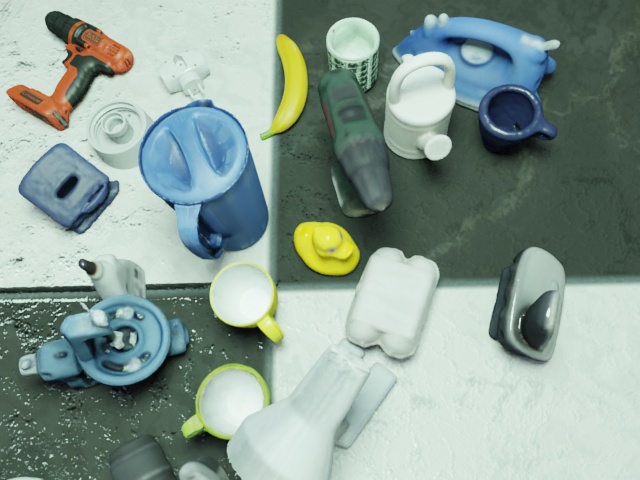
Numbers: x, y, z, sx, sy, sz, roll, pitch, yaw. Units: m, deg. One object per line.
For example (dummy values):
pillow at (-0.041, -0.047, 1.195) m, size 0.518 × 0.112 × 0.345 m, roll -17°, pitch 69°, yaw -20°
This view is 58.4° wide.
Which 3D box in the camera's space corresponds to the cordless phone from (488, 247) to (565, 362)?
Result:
cordless phone at (0.286, 0.073, 0.735) m, size 0.094 × 0.185 × 0.148 m, roll 11°, pitch 73°, yaw 8°

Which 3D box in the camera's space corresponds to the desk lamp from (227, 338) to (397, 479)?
desk lamp at (-0.001, 0.209, 0.698) m, size 0.117 × 0.214 × 0.203 m, roll 35°, pitch 78°, yaw 15°

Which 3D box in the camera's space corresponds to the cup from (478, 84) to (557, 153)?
cup at (0.290, -0.167, 0.861) m, size 0.117 × 0.095 × 0.092 m, roll 27°, pitch 76°, yaw 13°

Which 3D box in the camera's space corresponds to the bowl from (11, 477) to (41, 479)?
bowl at (-0.375, 0.393, 0.740) m, size 0.167 × 0.075 × 0.167 m, roll -1°, pitch 72°, yaw 4°

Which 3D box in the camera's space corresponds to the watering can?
watering can at (0.149, -0.197, 0.830) m, size 0.101 × 0.194 × 0.172 m, roll -34°, pitch 72°, yaw -6°

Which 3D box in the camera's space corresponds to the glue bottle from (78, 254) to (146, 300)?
glue bottle at (-0.289, 0.054, 0.793) m, size 0.037 × 0.173 × 0.078 m, roll -7°, pitch 71°, yaw 3°

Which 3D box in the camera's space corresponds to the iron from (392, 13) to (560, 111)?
iron at (0.235, -0.292, 0.882) m, size 0.258 × 0.141 × 0.119 m, roll 21°, pitch 75°, yaw 11°

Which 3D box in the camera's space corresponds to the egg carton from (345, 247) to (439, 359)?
egg carton at (0.101, 0.086, 0.806) m, size 0.107 × 0.069 × 0.150 m, roll 17°, pitch 74°, yaw 10°

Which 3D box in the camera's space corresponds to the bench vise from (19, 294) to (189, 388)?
bench vise at (-0.293, 0.145, 0.738) m, size 0.207 × 0.220 × 0.121 m, roll -32°, pitch 72°, yaw -6°

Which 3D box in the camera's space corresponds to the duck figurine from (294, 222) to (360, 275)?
duck figurine at (0.008, 0.003, 0.832) m, size 0.104 × 0.086 × 0.077 m, roll 29°, pitch 76°, yaw 13°

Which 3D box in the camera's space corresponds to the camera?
camera at (-0.207, 0.317, 0.738) m, size 0.143 × 0.101 × 0.136 m, roll -31°, pitch 72°, yaw -6°

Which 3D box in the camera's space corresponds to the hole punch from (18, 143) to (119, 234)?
hole punch at (-0.386, -0.081, 0.888) m, size 0.101 × 0.091 × 0.109 m, roll 33°, pitch 77°, yaw 14°

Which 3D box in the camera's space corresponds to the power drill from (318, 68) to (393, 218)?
power drill at (0.054, -0.112, 0.801) m, size 0.075 × 0.208 × 0.229 m, roll -16°, pitch 71°, yaw -1°
